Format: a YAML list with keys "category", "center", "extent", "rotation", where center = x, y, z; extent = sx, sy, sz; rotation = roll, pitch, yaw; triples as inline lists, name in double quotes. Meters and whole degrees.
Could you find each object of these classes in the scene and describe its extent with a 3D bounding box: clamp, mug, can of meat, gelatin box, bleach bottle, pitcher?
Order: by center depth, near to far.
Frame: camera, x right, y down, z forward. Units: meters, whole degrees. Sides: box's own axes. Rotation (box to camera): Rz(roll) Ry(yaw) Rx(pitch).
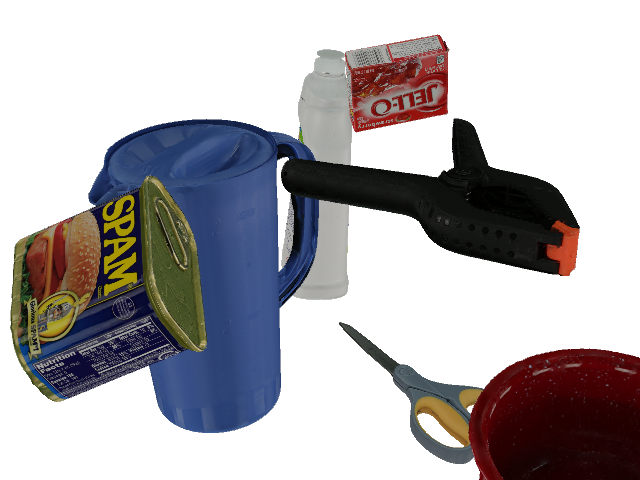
- category: "mug"
  center: [0.110, 0.101, 0.386]
  extent: [0.117, 0.081, 0.093]
  rotation: [5, 36, 8]
- category: "can of meat"
  center: [-0.112, 0.025, 0.558]
  extent: [0.084, 0.102, 0.057]
  rotation: [-23, -47, 10]
- category: "clamp"
  center: [0.081, -0.028, 0.700]
  extent: [0.164, 0.036, 0.210]
  rotation: [-14, 29, -22]
- category: "pitcher"
  center: [-0.084, 0.029, 0.873]
  extent: [0.149, 0.243, 0.145]
  rotation: [4, 29, 13]
- category: "gelatin box"
  center: [0.069, -0.139, 0.948]
  extent: [0.089, 0.030, 0.073]
  rotation: [-11, -42, -4]
- category: "bleach bottle"
  center: [0.002, -0.070, 1.108]
  extent: [0.068, 0.251, 0.102]
  rotation: [0, 28, -11]

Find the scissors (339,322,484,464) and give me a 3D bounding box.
- category: "scissors"
  center: [0.091, 0.115, 0.884]
  extent: [0.096, 0.016, 0.202]
  rotation: [-6, 29, -16]
